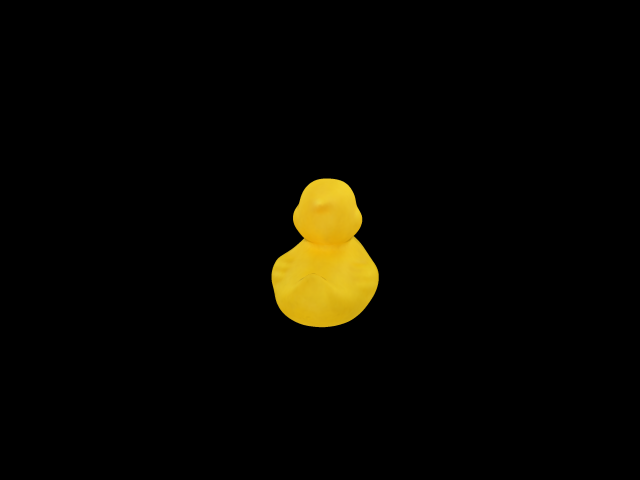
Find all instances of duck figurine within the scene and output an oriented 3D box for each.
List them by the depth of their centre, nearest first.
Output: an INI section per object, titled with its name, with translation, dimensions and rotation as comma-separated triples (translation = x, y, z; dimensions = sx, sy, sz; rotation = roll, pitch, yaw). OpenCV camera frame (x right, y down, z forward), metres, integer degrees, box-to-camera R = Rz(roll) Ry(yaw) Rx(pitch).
[duck figurine]
translation = 0.004, 0.001, 0.400
dimensions = 0.077, 0.086, 0.104
rotation = 6, 32, 9
